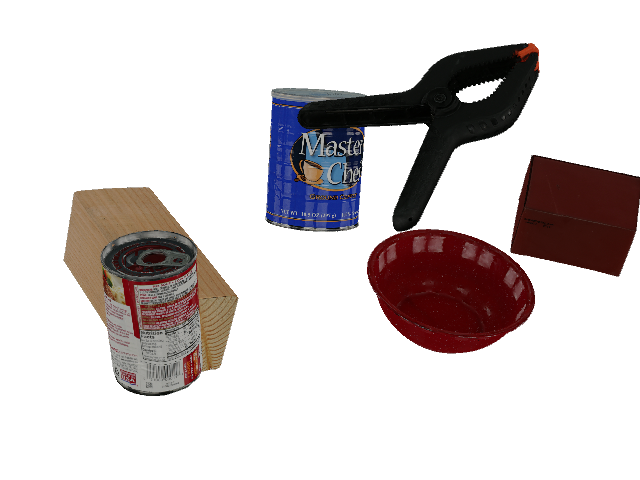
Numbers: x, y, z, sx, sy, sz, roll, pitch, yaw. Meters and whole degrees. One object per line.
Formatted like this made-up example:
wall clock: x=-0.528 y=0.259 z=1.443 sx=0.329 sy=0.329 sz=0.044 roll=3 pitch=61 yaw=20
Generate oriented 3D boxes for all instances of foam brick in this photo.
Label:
foam brick: x=0.177 y=-0.018 z=0.740 sx=0.078 sy=0.051 sz=0.053 roll=13 pitch=-38 yaw=7

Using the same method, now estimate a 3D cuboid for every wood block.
wood block: x=-0.176 y=0.037 z=1.074 sx=0.090 sy=0.091 sz=0.206 roll=-5 pitch=35 yaw=-35

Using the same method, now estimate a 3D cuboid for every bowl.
bowl: x=0.120 y=0.058 z=1.022 sx=0.162 sy=0.055 sz=0.162 roll=7 pitch=36 yaw=-5

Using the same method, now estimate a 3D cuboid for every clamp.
clamp: x=0.104 y=-0.100 z=0.905 sx=0.210 sy=0.165 sz=0.036 roll=-26 pitch=-37 yaw=-7

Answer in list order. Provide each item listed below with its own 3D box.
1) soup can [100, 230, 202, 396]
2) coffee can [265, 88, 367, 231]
soup can: x=-0.120 y=0.053 z=0.774 sx=0.068 sy=0.102 sz=0.068 roll=0 pitch=28 yaw=0
coffee can: x=-0.005 y=-0.088 z=1.143 sx=0.103 sy=0.140 sz=0.103 roll=4 pitch=12 yaw=-1
